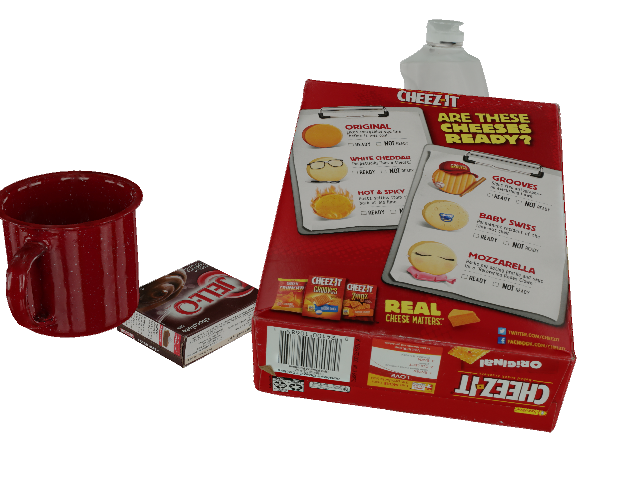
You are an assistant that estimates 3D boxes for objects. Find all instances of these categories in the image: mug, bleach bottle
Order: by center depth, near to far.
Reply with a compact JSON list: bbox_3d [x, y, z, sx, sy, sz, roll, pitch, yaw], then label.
[{"bbox_3d":[-0.162,0.014,0.676,0.093,0.081,0.117,7,26,12],"label":"mug"},{"bbox_3d":[0.087,-0.062,0.917,0.103,0.251,0.068,8,18,13],"label":"bleach bottle"}]

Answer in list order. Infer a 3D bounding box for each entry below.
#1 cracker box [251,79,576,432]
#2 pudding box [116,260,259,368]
[{"bbox_3d":[0.057,0.000,0.622,0.164,0.072,0.213,6,43,3],"label":"cracker box"},{"bbox_3d":[-0.117,0.065,0.979,0.090,0.039,0.113,23,33,32],"label":"pudding box"}]
